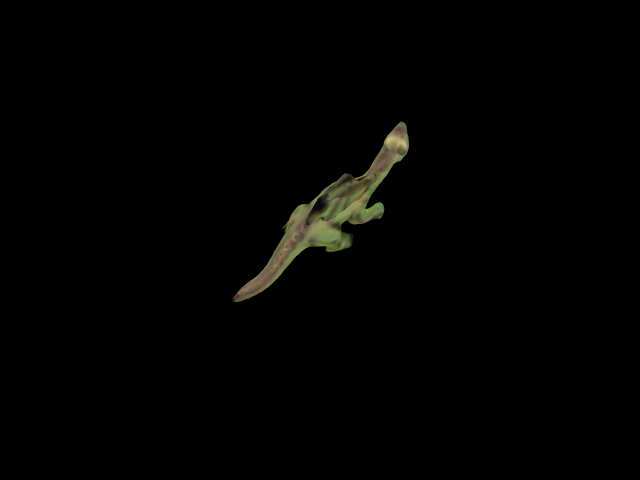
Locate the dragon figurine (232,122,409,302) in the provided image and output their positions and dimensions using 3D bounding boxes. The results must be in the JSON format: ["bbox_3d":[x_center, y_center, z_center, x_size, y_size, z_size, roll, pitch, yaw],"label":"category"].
[{"bbox_3d":[0.003,-0.043,0.850,0.413,0.123,0.240,-43,-10,-11],"label":"dragon figurine"}]
